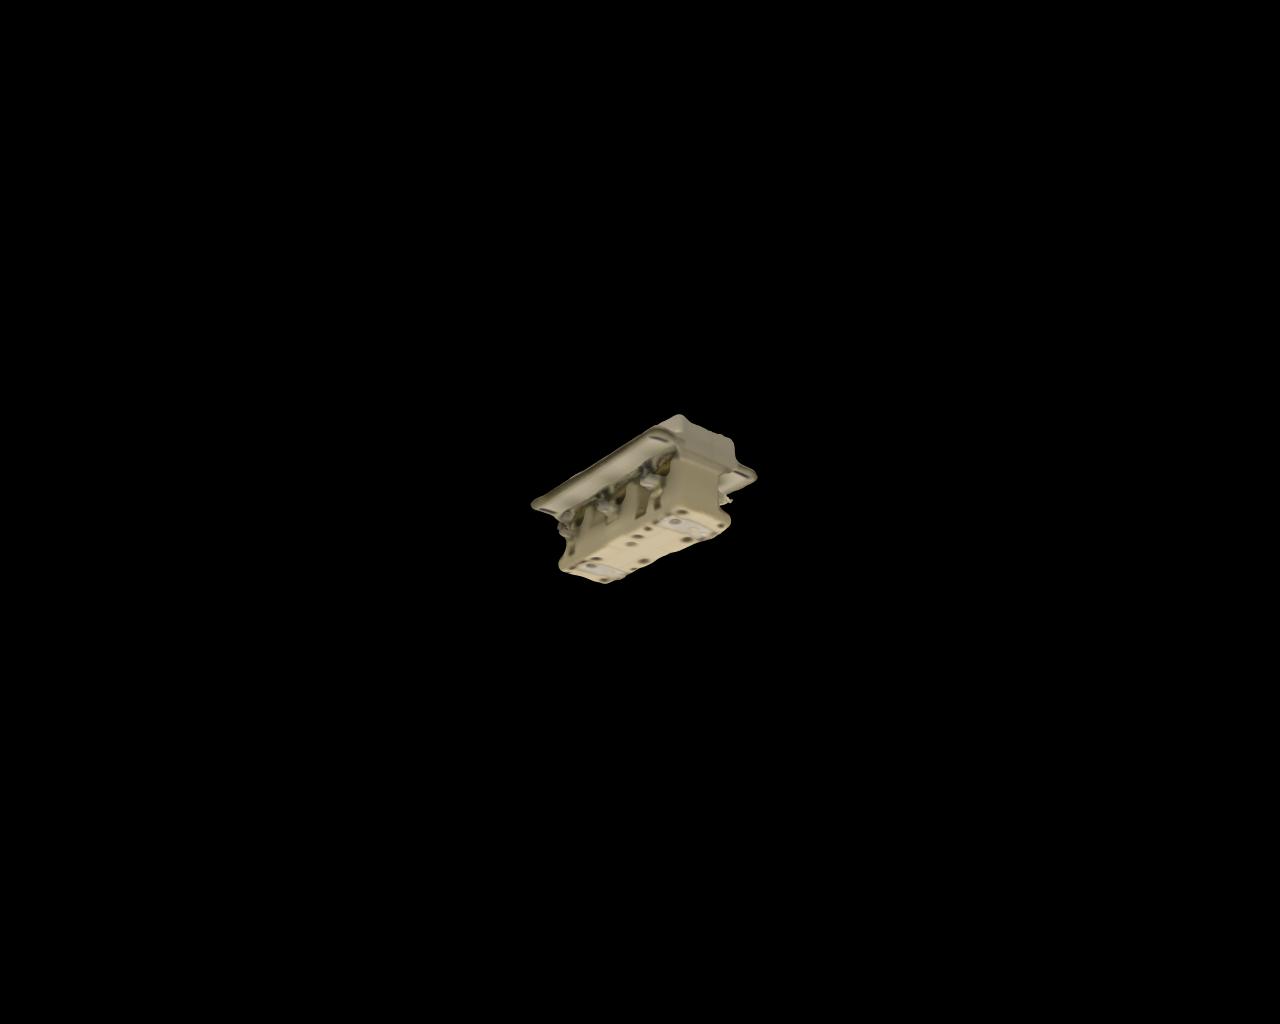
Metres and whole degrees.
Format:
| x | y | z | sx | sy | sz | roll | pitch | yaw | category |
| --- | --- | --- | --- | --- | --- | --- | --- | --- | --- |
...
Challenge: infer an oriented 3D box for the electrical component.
| x | y | z | sx | sy | sz | roll | pitch | yaw | category |
| --- | --- | --- | --- | --- | --- | --- | --- | --- | --- |
| 0.001 | -0.003 | 0.650 | 0.079 | 0.063 | 0.121 | 21 | -33 | -36 | electrical component |
